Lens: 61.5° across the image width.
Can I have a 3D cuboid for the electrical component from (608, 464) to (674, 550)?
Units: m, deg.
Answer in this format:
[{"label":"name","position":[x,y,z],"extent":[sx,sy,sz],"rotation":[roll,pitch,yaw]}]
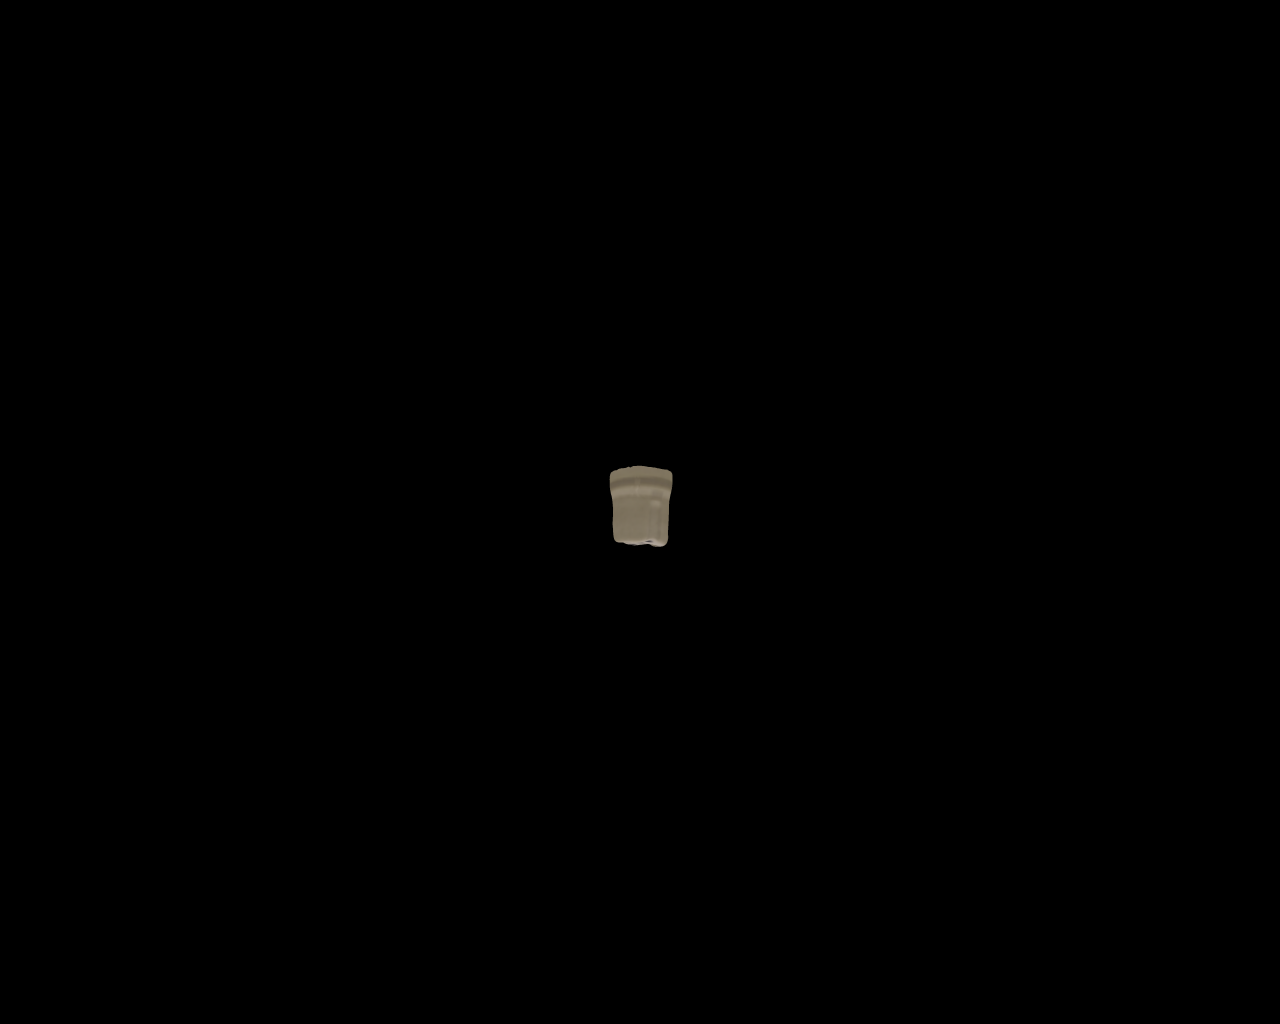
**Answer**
[{"label":"electrical component","position":[0.001,-0.003,0.650],"extent":[0.040,0.046,0.040],"rotation":[0,-11,0]}]
